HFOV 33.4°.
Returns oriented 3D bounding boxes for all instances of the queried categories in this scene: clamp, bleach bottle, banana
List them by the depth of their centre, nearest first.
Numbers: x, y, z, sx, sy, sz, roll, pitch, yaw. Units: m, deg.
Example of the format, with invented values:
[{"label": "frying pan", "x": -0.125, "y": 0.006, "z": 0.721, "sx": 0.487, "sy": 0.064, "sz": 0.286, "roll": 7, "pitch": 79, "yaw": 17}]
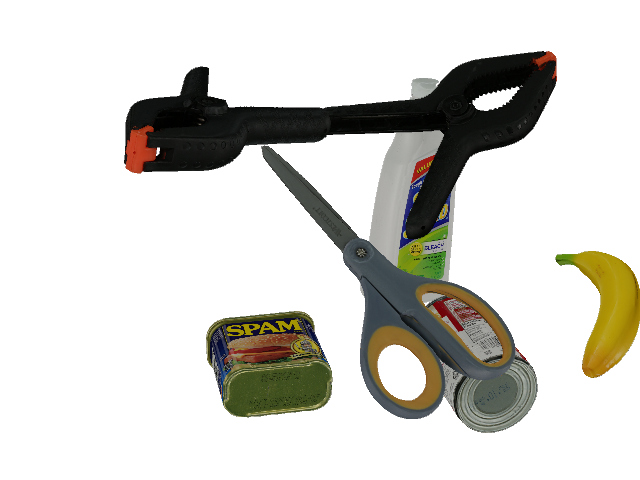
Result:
[{"label": "clamp", "x": -0.085, "y": -0.085, "z": 0.736, "sx": 0.120, "sy": 0.039, "sz": 0.171, "roll": 21, "pitch": 24, "yaw": 30}, {"label": "clamp", "x": 0.116, "y": -0.093, "z": 0.899, "sx": 0.210, "sy": 0.165, "sz": 0.036, "roll": -25, "pitch": -37, "yaw": -6}, {"label": "banana", "x": 0.272, "y": 0.061, "z": 1.016, "sx": 0.070, "sy": 0.037, "sz": 0.197, "roll": -28, "pitch": 23, "yaw": 19}, {"label": "bleach bottle", "x": 0.102, "y": -0.055, "z": 1.197, "sx": 0.102, "sy": 0.251, "sz": 0.068, "roll": -8, "pitch": 22, "yaw": -26}]

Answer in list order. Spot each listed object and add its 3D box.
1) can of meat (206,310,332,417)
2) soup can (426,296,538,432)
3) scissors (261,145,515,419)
[{"label": "can of meat", "x": -0.046, "y": 0.111, "z": 0.953, "sx": 0.102, "sy": 0.057, "sz": 0.084, "roll": -5, "pitch": 27, "yaw": -13}, {"label": "soup can", "x": 0.118, "y": 0.094, "z": 0.830, "sx": 0.068, "sy": 0.068, "sz": 0.102, "roll": 0, "pitch": 24, "yaw": -15}, {"label": "scissors", "x": 0.018, "y": 0.027, "z": 0.623, "sx": 0.202, "sy": 0.096, "sz": 0.016, "roll": 34, "pitch": -25, "yaw": 15}]
